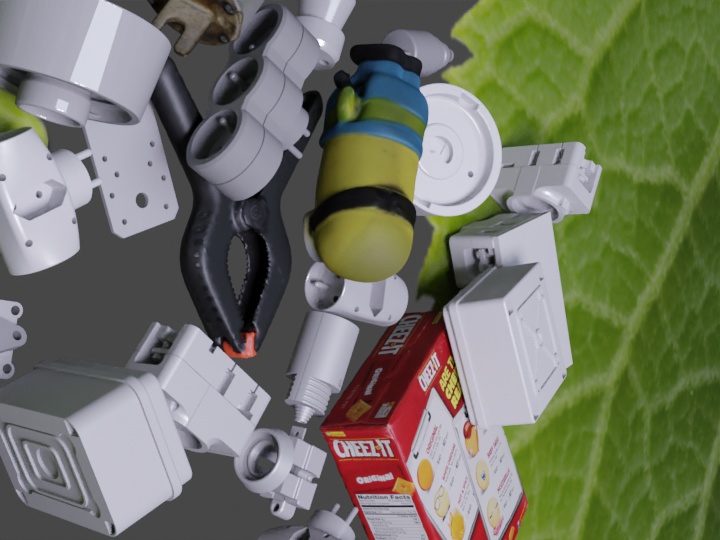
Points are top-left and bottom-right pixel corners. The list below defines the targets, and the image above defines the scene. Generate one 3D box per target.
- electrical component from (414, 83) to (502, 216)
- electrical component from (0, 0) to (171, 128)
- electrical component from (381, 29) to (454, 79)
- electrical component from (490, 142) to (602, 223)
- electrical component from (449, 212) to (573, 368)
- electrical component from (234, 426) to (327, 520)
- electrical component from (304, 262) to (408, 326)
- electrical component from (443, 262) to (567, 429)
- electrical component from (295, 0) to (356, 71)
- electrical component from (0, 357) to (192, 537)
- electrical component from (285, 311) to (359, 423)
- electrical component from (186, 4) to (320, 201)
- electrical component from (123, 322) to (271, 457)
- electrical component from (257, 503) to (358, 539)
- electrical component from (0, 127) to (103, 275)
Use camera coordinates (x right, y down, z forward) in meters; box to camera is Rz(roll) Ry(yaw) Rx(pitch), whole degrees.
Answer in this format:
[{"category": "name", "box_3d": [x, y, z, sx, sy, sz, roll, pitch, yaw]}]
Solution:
[{"category": "electrical component", "box_3d": [0.056, -0.095, 0.893, 0.108, 0.060, 0.108, 2, 87, -26]}, {"category": "electrical component", "box_3d": [-0.169, -0.116, 0.616, 0.108, 0.108, 0.060, 22, 81, -46]}, {"category": "electrical component", "box_3d": [0.051, -0.182, 0.908, 0.078, 0.040, 0.040, -11, 99, -48]}, {"category": "electrical component", "box_3d": [0.171, -0.080, 1.007, 0.050, 0.089, 0.055, 40, 62, -41]}, {"category": "electrical component", "box_3d": [0.137, 0.030, 0.992, 0.089, 0.062, 0.150, -24, 108, -45]}, {"category": "electrical component", "box_3d": [-0.060, 0.143, 0.786, 0.055, 0.048, 0.066, 40, 62, -49]}, {"category": "electrical component", "box_3d": [0.000, 0.000, 0.852, 0.077, 0.043, 0.079, 16, 78, -47]}, {"category": "electrical component", "box_3d": [0.122, 0.060, 0.887, 0.109, 0.056, 0.108, -35, 112, -60]}, {"category": "electrical component", "box_3d": [-0.031, -0.185, 0.812, 0.045, 0.045, 0.055, 30, 69, -44]}, {"category": "electrical component", "box_3d": [-0.159, 0.098, 0.623, 0.057, 0.113, 0.078, -32, 114, -40]}, {"category": "electrical component", "box_3d": [-0.033, 0.077, 0.816, 0.043, 0.043, 0.081, 35, 65, -43]}, {"category": "electrical component", "box_3d": [-0.060, -0.105, 0.727, 0.074, 0.052, 0.138, 41, 55, -39]}, {"category": "electrical component", "box_3d": [-0.113, 0.084, 0.721, 0.089, 0.050, 0.055, 50, 56, -36]}, {"category": "electrical component", "box_3d": [-0.030, 0.205, 0.796, 0.079, 0.077, 0.043, -52, 126, -35]}, {"category": "electrical component", "box_3d": [-0.188, -0.048, 0.641, 0.079, 0.043, 0.077, -35, 116, -42]}]
